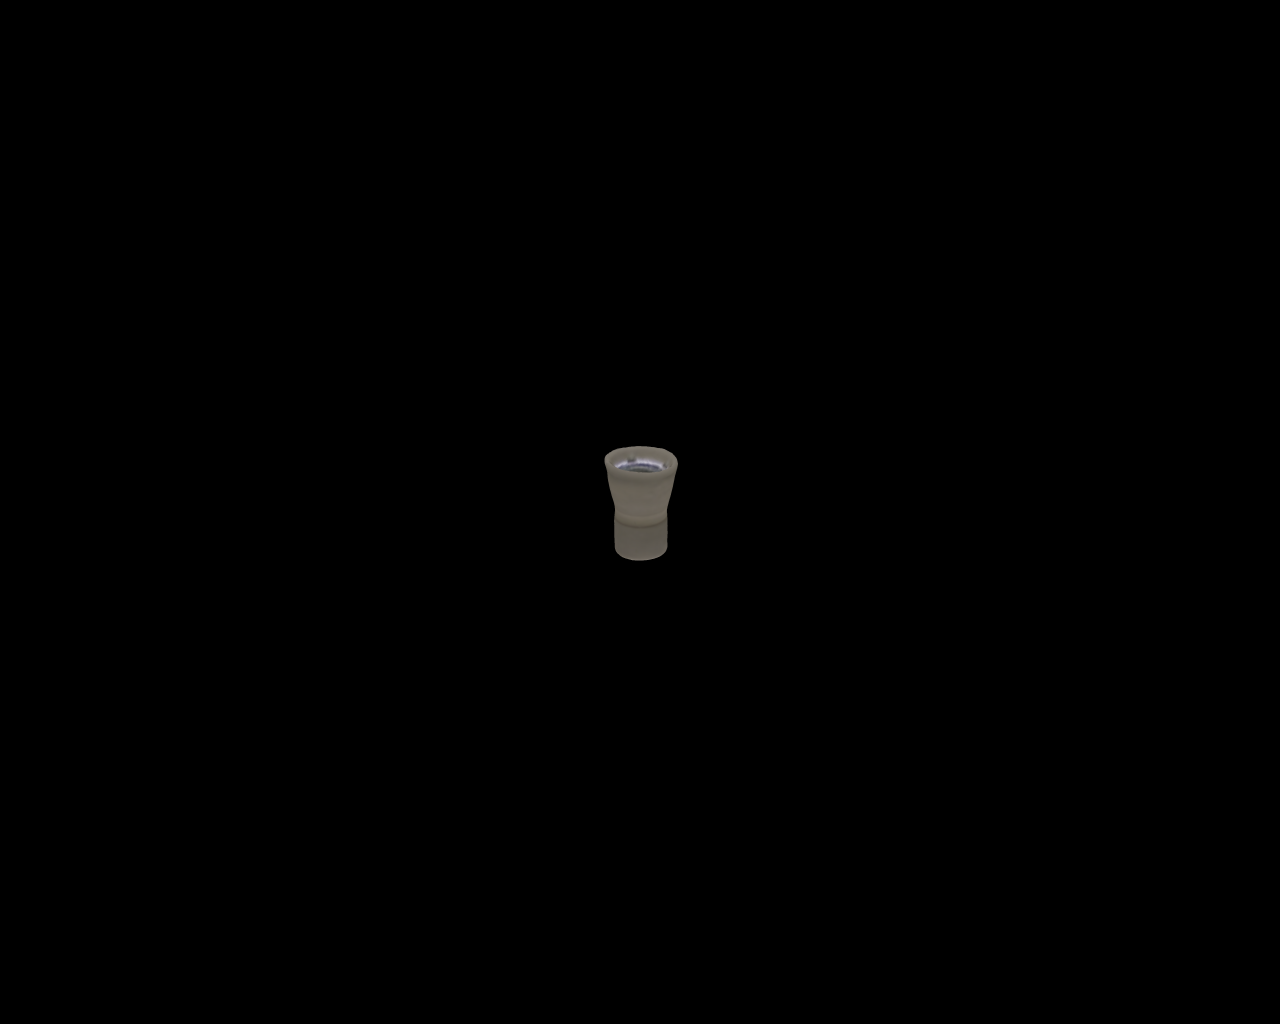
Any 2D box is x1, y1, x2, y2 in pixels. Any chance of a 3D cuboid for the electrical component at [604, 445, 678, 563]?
[{"bbox_3d":[0.001,-0.003,0.650,0.044,0.065,0.044,0,24,0],"label":"electrical component"}]
